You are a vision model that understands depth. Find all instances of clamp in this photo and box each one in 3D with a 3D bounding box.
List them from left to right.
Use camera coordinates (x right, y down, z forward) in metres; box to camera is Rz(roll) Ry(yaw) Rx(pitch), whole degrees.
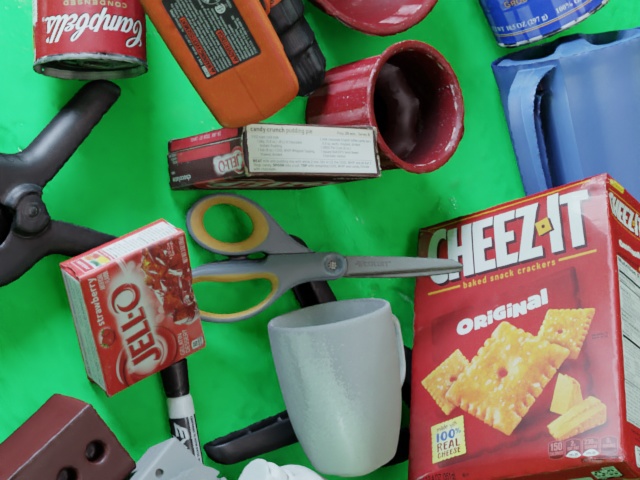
[{"bbox_3d":[-0.168,-0.011,0.626,0.171,0.039,0.120,-32,108,-33],"label":"clamp"},{"bbox_3d":[0.016,0.115,0.768,0.209,0.036,0.164,36,67,-29],"label":"clamp"}]

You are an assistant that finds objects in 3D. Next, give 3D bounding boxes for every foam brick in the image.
[{"bbox_3d":[-0.157,0.136,0.620,0.078,0.051,0.053,-45,115,-31],"label":"foam brick"}]

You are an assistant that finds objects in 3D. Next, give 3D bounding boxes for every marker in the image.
[{"bbox_3d":[-0.087,0.132,0.697,0.020,0.020,0.121,-13,97,-38],"label":"marker"}]

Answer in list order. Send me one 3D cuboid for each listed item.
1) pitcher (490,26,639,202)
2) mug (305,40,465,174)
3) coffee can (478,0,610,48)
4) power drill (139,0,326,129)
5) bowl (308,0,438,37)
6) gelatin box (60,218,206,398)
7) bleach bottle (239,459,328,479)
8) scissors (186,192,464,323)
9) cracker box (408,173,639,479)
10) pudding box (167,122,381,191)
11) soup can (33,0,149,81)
[{"bbox_3d":[0.225,-0.047,0.887,0.149,0.145,0.243,-15,103,-5],"label":"pitcher"},{"bbox_3d":[0.053,-0.089,0.776,0.117,0.082,0.093,10,82,-38],"label":"mug"},{"bbox_3d":[0.161,-0.241,0.856,0.102,0.103,0.140,-42,113,-32],"label":"coffee can"},{"bbox_3d":[-0.048,-0.141,0.655,0.184,0.057,0.187,57,14,-26],"label":"power drill"},{"bbox_3d":[0.020,-0.224,0.772,0.161,0.055,0.162,2,87,-39],"label":"bowl"},{"bbox_3d":[-0.112,0.042,0.651,0.073,0.030,0.089,-26,125,-31],"label":"gelatin box"},{"bbox_3d":[0.043,0.223,0.744,0.250,0.103,0.068,41,67,-31],"label":"bleach bottle"},{"bbox_3d":[-0.005,0.001,0.727,0.201,0.016,0.096,-15,86,-16],"label":"scissors"},{"bbox_3d":[0.147,0.075,0.756,0.072,0.164,0.213,33,51,-42],"label":"cracker box"},{"bbox_3d":[-0.031,-0.053,0.703,0.113,0.090,0.039,-5,91,-39],"label":"pudding box"},{"bbox_3d":[-0.137,-0.151,0.636,0.068,0.069,0.102,0,88,-39],"label":"soup can"}]
